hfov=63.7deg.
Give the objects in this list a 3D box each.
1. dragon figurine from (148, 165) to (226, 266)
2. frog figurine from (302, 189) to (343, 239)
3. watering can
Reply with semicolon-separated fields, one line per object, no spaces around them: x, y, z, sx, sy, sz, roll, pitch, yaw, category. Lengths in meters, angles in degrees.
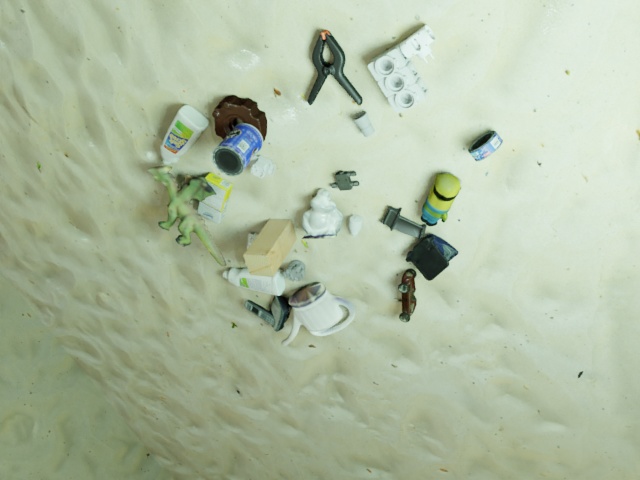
-0.438;-0.109;1.786;0.411;0.124;0.238;38;127;5;dragon figurine
0.005;-0.084;1.671;0.137;0.123;0.160;-3;88;35;frog figurine
-0.042;0.283;1.928;0.345;0.106;0.221;-24;114;18;watering can
